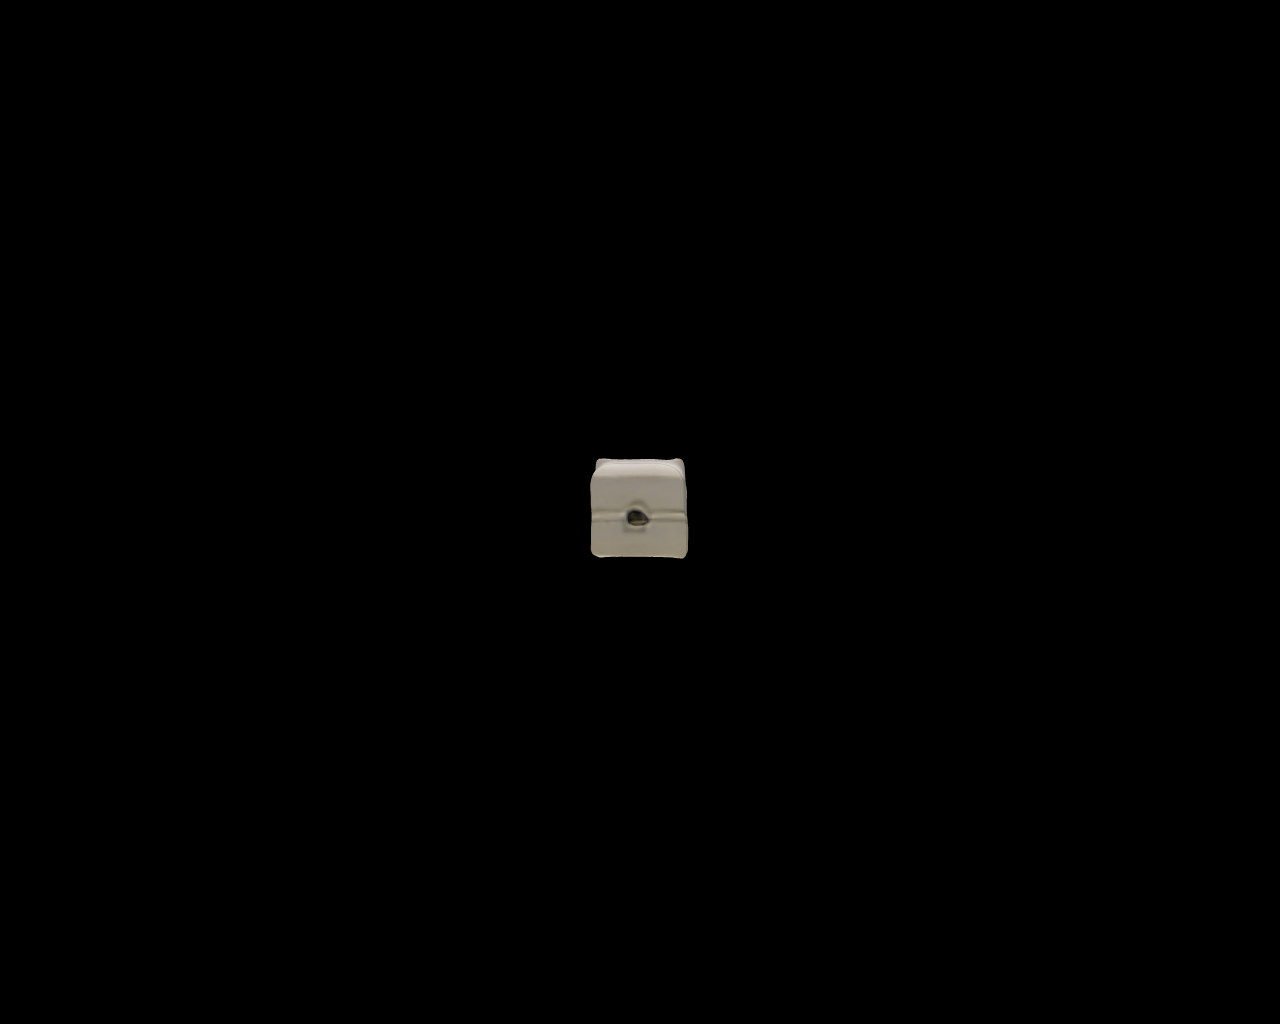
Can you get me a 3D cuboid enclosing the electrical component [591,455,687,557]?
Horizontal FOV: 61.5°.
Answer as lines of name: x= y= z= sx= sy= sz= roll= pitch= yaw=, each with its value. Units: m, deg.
electrical component: x=0.001 y=-0.003 z=0.650 sx=0.054 sy=0.059 sz=0.095 roll=0 pitch=-2 yaw=4
